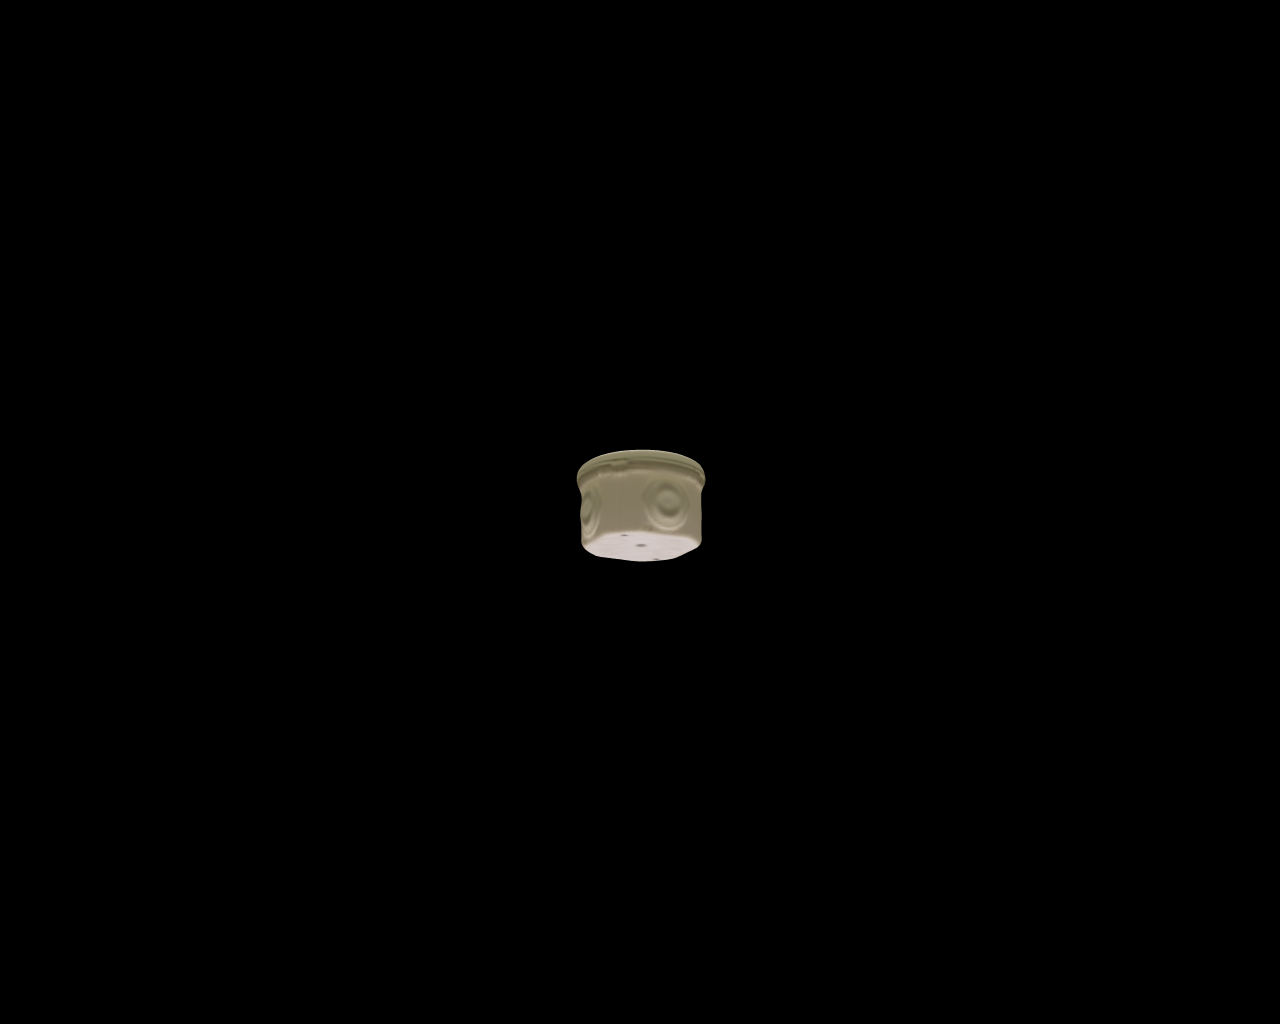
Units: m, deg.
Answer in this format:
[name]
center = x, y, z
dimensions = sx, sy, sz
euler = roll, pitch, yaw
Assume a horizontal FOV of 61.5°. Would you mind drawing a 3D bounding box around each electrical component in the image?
[electrical component]
center = 0.001, -0.003, 0.650
dimensions = 0.080, 0.051, 0.080
euler = 0, -18, 0
